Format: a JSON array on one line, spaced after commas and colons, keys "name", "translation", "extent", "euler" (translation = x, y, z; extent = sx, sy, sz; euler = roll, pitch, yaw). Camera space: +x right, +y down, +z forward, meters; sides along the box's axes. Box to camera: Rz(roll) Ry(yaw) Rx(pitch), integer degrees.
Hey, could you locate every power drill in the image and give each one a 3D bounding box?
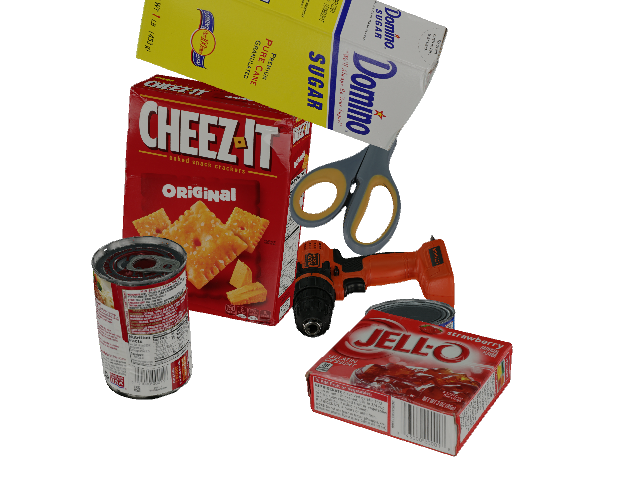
[{"name": "power drill", "translation": [0.058, 0.051, 1.239], "extent": [0.187, 0.057, 0.184], "euler": [-2, 28, 1]}]

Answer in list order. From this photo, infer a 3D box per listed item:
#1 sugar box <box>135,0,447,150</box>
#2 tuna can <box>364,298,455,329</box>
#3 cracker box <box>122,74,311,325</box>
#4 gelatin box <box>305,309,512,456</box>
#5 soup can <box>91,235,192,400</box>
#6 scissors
[{"name": "sugar box", "translation": [-0.021, -0.121, 0.660], "extent": [0.176, 0.048, 0.093], "euler": [22, -29, -4]}, {"name": "tuna can", "translation": [0.085, 0.084, 1.017], "extent": [0.086, 0.034, 0.086], "euler": [-3, 13, 0]}, {"name": "cracker box", "translation": [-0.102, -0.037, 1.020], "extent": [0.164, 0.214, 0.072], "euler": [11, 22, 12]}, {"name": "gelatin box", "translation": [0.048, 0.073, 0.574], "extent": [0.089, 0.030, 0.073], "euler": [13, 31, 29]}, {"name": "soup can", "translation": [-0.129, 0.057, 0.784], "extent": [0.068, 0.102, 0.068], "euler": [0, 28, 0]}, {"name": "scissors", "translation": [0.031, -0.076, 0.862], "extent": [0.096, 0.201, 0.016], "euler": [5, -33, 7]}]
